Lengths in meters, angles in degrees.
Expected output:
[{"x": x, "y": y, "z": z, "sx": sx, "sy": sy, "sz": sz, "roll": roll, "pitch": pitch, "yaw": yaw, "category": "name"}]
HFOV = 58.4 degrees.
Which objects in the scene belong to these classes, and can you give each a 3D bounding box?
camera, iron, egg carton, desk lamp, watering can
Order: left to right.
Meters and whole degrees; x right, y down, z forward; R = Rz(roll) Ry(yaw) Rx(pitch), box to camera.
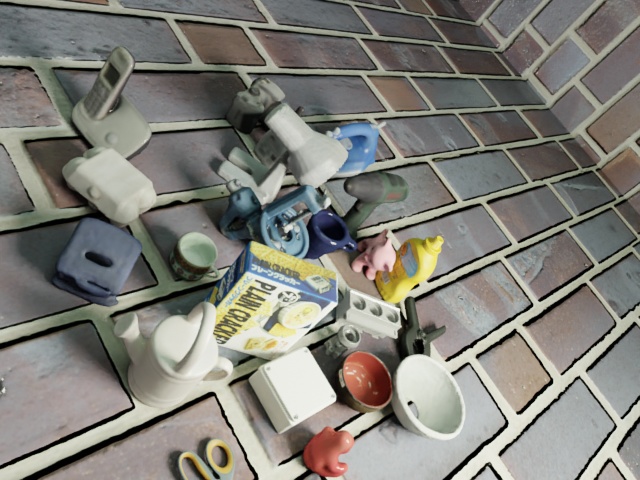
[{"x": -0.367, "y": -0.094, "z": 1.001, "sx": 0.150, "sy": 0.069, "sz": 0.107, "roll": 40, "pitch": 40, "yaw": -3, "category": "egg carton"}, {"x": -0.205, "y": 0.158, "z": 0.818, "sx": 0.173, "sy": 0.193, "sz": 0.101, "roll": 7, "pitch": 52, "yaw": -35, "category": "watering can"}, {"x": -0.124, "y": -0.306, "z": 1.356, "sx": 0.137, "sy": 0.100, "sz": 0.143, "roll": 42, "pitch": 40, "yaw": -1, "category": "camera"}, {"x": -0.075, "y": -0.169, "z": 1.191, "sx": 0.203, "sy": 0.213, "sz": 0.118, "roll": 34, "pitch": 41, "yaw": -11, "category": "desk lamp"}, {"x": 0.052, "y": -0.238, "z": 1.409, "sx": 0.259, "sy": 0.141, "sz": 0.118, "roll": -16, "pitch": 66, "yaw": -45, "category": "iron"}]

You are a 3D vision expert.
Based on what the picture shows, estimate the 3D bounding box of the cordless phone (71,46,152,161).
[{"x": -0.364, "y": -0.244, "z": 1.044, "sx": 0.147, "sy": 0.184, "sz": 0.094, "roll": 47, "pitch": 40, "yaw": 5, "category": "cordless phone"}]

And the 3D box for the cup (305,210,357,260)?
[{"x": 0.011, "y": 0.004, "z": 1.202, "sx": 0.118, "sy": 0.094, "sz": 0.092, "roll": 32, "pitch": 41, "yaw": -13, "category": "cup"}]

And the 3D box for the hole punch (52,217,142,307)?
[{"x": -0.344, "y": 0.035, "z": 0.891, "sx": 0.109, "sy": 0.091, "sz": 0.101, "roll": 27, "pitch": 43, "yaw": -18, "category": "hole punch"}]

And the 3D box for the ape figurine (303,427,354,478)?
[{"x": 0.022, "y": 0.337, "z": 0.925, "sx": 0.076, "sy": 0.092, "sz": 0.077, "roll": 16, "pitch": 47, "yaw": -28, "category": "ape figurine"}]

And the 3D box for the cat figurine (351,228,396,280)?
[{"x": 0.130, "y": 0.027, "z": 1.261, "sx": 0.067, "sy": 0.117, "sz": 0.128, "roll": 31, "pitch": 42, "yaw": -13, "category": "cat figurine"}]

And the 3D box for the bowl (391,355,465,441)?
[{"x": 0.193, "y": 0.311, "z": 1.099, "sx": 0.168, "sy": 0.074, "sz": 0.167, "roll": 22, "pitch": 44, "yaw": -23, "category": "bowl"}]

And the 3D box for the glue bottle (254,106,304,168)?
[{"x": -0.081, "y": -0.232, "z": 1.271, "sx": 0.037, "sy": 0.173, "sz": 0.078, "roll": -22, "pitch": 71, "yaw": -47, "category": "glue bottle"}]

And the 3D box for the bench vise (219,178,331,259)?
[{"x": -0.088, "y": -0.044, "z": 1.067, "sx": 0.208, "sy": 0.219, "sz": 0.121, "roll": 32, "pitch": 41, "yaw": -12, "category": "bench vise"}]

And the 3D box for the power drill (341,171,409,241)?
[{"x": 0.086, "y": -0.073, "z": 1.242, "sx": 0.230, "sy": 0.208, "sz": 0.075, "roll": -16, "pitch": 66, "yaw": -45, "category": "power drill"}]
